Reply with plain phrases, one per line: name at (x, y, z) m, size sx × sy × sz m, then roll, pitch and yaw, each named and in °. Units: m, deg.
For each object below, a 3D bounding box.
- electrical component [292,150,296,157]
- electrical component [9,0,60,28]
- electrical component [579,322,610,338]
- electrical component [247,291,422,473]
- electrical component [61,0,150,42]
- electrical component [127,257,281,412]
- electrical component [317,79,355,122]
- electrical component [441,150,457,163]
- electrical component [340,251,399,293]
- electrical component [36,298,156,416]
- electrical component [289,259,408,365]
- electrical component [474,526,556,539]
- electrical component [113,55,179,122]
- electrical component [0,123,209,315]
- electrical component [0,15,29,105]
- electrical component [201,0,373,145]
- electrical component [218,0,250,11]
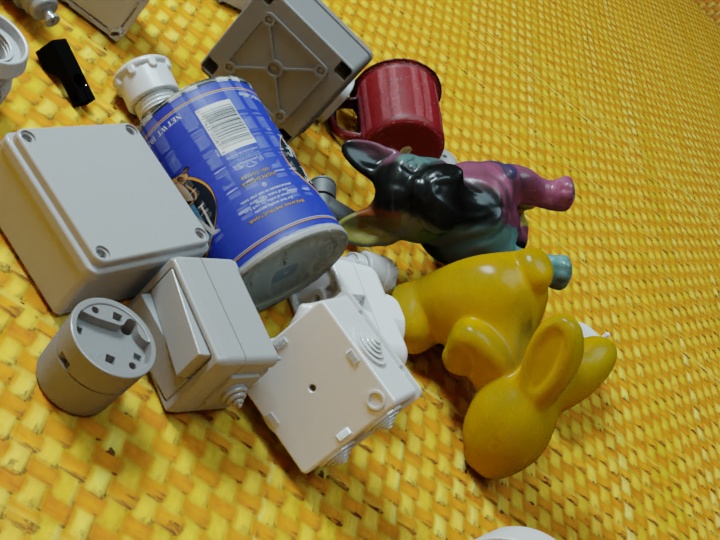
electrical component at (-0.077, -0.085, 0.872) m, size 0.074 × 0.052 × 0.138 m, roll -10°, pitch 62°, yaw -55°
electrical component at (-0.253, -0.218, 0.817) m, size 0.078 × 0.040 × 0.040 m, roll 55°, pitch 32°, yaw 12°
electrical component at (0.204, 0.082, 1.007) m, size 0.052 × 0.074 × 0.138 m, roll 52°, pitch 31°, yaw 8°
electrical component at (-0.023, 0.075, 0.714) m, size 0.099 × 0.100 × 0.048 m, roll 54°, pitch 18°, yaw 10°
electrical component at (-0.190, -0.247, 0.873) m, size 0.062 × 0.096 × 0.061 m, roll 36°, pitch 32°, yaw -18°
electrical component at (-0.101, 0.046, 0.682) m, size 0.061 × 0.062 × 0.096 m, roll 3°, pitch 52°, yaw -50°
electrical component at (-0.043, -0.196, 1.038) m, size 0.059 × 0.054 × 0.095 m, roll 33°, pitch 34°, yaw -23°
electrical component at (0.077, -0.095, 1.082) m, size 0.043 × 0.043 × 0.081 m, roll 33°, pitch 33°, yaw -23°
electrical component at (0.000, 0.000, 0.888) m, size 0.061 × 0.035 × 0.035 m, roll 18°, pitch 41°, yaw -35°
electrical component at (-0.155, 0.052, 0.625) m, size 0.055 × 0.047 × 0.055 m, roll 32°, pitch 34°, yaw -24°
electrical component at (-0.006, 0.042, 0.814) m, size 0.059 × 0.054 × 0.095 m, roll 13°, pitch 44°, yaw -43°
electrical component at (0.098, 0.219, 0.702) m, size 0.099 × 0.099 × 0.064 m, roll 55°, pitch 26°, yaw 13°
electrical component at (-0.159, -0.132, 0.832) m, size 0.048 × 0.048 × 0.062 m, roll -9°, pitch 68°, yaw -55°
electrical component at (-0.171, -0.036, 0.696) m, size 0.108 × 0.056 × 0.109 m, roll 55°, pitch 32°, yaw 12°
electrical component at (-0.254, -0.135, 0.705) m, size 0.058 × 0.057 × 0.078 m, roll 41°, pitch 31°, yaw -11°
electrical component at (-0.065, -0.185, 0.947) m, size 0.109 × 0.109 × 0.056 m, roll 44°, pitch 34°, yaw -6°
electrical component at (-0.107, -0.288, 1.056) m, size 0.081 × 0.064 × 0.042 m, roll 18°, pitch 43°, yaw -40°
